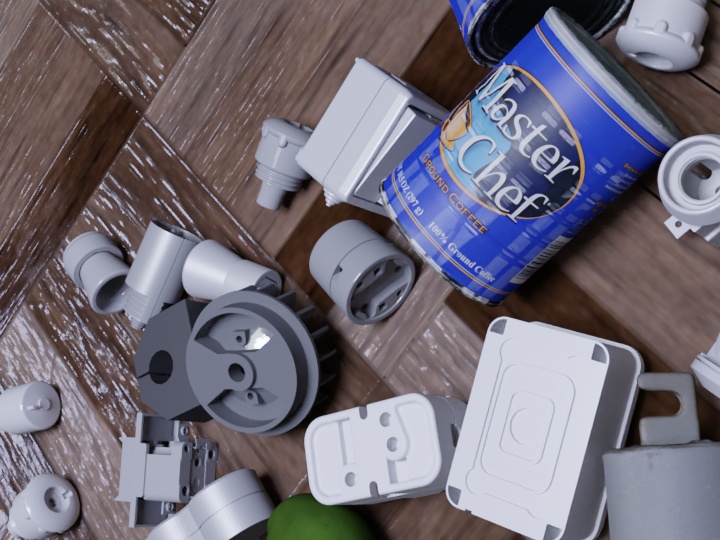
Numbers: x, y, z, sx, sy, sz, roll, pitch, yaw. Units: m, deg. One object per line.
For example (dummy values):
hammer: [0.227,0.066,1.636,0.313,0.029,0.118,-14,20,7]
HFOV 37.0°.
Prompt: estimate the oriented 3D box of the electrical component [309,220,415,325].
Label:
electrical component: [0.000,0.000,0.699,0.047,0.055,0.055,43,106,37]

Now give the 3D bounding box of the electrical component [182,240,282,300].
electrical component: [-0.089,0.008,0.769,0.065,0.044,0.044,20,93,32]

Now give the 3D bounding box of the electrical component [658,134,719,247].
electrical component: [0.187,-0.044,0.570,0.066,0.055,0.048,-44,59,21]

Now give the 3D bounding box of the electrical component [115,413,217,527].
electrical component: [-0.139,0.145,0.777,0.064,0.042,0.081,-4,79,34]

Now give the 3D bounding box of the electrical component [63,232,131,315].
electrical component: [-0.205,0.002,0.851,0.055,0.045,0.045,46,108,33]

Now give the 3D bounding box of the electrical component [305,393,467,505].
electrical component: [0.022,0.111,0.656,0.095,0.059,0.053,-19,70,32]

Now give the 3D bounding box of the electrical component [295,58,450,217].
electrical component: [0.010,-0.077,0.701,0.061,0.062,0.096,41,105,34]

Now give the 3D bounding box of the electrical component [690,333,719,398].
electrical component: [0.207,0.052,0.522,0.080,0.080,0.051,37,97,35]

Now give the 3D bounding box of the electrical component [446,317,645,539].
electrical component: [0.105,0.089,0.602,0.078,0.057,0.113,15,90,37]

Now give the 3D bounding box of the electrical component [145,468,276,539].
electrical component: [-0.107,0.203,0.735,0.138,0.052,0.073,-41,69,23]

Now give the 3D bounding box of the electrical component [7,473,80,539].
electrical component: [-0.256,0.193,0.852,0.062,0.048,0.048,-35,62,34]

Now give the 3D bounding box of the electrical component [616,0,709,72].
electrical component: [0.176,-0.146,0.607,0.048,0.048,0.062,17,84,37]

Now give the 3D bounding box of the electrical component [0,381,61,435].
electrical component: [-0.283,0.116,0.888,0.078,0.040,0.040,-16,72,33]

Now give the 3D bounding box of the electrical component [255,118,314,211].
electrical component: [-0.054,-0.073,0.759,0.048,0.048,0.062,34,108,35]

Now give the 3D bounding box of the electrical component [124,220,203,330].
electrical component: [-0.154,0.007,0.814,0.043,0.043,0.081,30,99,36]
